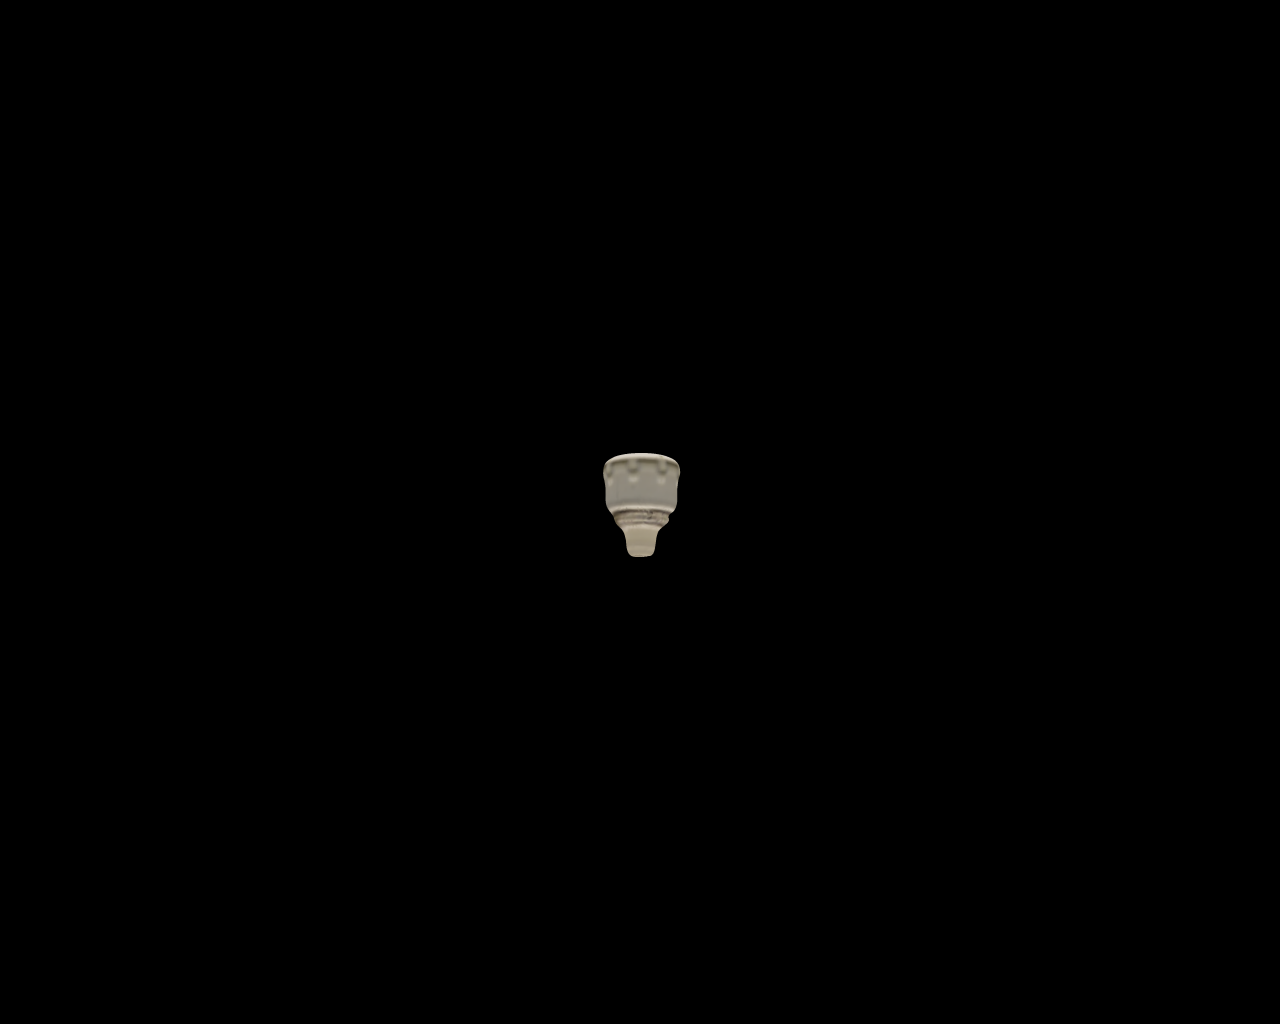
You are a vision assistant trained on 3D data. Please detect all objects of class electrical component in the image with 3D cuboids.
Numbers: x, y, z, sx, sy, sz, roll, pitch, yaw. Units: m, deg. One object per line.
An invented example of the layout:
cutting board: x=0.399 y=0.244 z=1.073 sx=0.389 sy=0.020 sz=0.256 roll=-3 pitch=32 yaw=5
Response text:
electrical component: x=0.001 y=-0.003 z=0.650 sx=0.048 sy=0.062 sz=0.048 roll=0 pitch=-11 yaw=0
